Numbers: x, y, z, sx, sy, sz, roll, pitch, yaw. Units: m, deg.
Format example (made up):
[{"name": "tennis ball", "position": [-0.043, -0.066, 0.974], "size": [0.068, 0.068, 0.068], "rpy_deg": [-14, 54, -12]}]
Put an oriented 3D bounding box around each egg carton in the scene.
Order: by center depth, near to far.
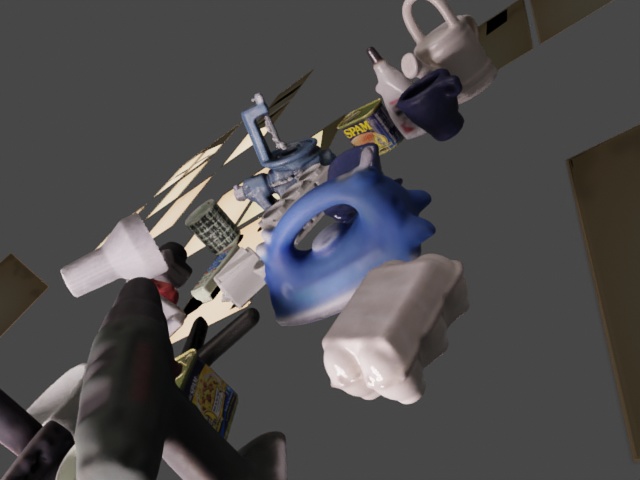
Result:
[{"name": "egg carton", "position": [0.070, 0.078, 0.527], "size": [0.107, 0.069, 0.150], "rpy_deg": [-14, 32, 51]}]

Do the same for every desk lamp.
[{"name": "desk lamp", "position": [-0.343, 0.086, 1.043], "size": [0.203, 0.214, 0.117], "rpy_deg": [-45, 20, -13]}]

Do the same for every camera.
[{"name": "camera", "position": [-0.359, 0.055, 1.308], "size": [0.142, 0.101, 0.137], "rpy_deg": [-24, 25, 38]}]

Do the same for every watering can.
[{"name": "watering can", "position": [0.207, -0.331, 0.970], "size": [0.100, 0.194, 0.173], "rpy_deg": [-21, 27, 42]}]

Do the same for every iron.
[{"name": "iron", "position": [0.006, 0.002, 0.697], "size": [0.258, 0.142, 0.118], "rpy_deg": [-32, 21, 22]}]

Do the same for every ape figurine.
[{"name": "ape figurine", "position": [-0.332, 0.109, 1.156], "size": [0.078, 0.092, 0.076], "rpy_deg": [-37, 20, 9]}]

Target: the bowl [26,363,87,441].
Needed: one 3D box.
[{"name": "bowl", "position": [-0.426, 0.293, 0.959], "size": [0.167, 0.075, 0.167], "rpy_deg": [-35, 20, 15]}]

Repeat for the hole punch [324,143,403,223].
[{"name": "hole punch", "position": [0.056, -0.079, 0.858], "size": [0.108, 0.091, 0.101], "rpy_deg": [-20, 28, 44]}]

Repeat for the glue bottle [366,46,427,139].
[{"name": "glue bottle", "position": [0.131, -0.254, 0.972], "size": [0.078, 0.173, 0.037], "rpy_deg": [-18, 30, 46]}]

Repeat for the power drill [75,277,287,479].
[{"name": "power drill", "position": [-0.122, 0.154, 0.505], "size": [0.075, 0.209, 0.229], "rpy_deg": [-36, 20, 10]}]

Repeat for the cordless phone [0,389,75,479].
[{"name": "cordless phone", "position": [-0.437, 0.302, 0.796], "size": [0.094, 0.185, 0.148], "rpy_deg": [-27, 24, 33]}]

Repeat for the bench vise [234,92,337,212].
[{"name": "bench vise", "position": [-0.099, -0.161, 1.121], "size": [0.207, 0.220, 0.121], "rpy_deg": [-41, 20, -3]}]

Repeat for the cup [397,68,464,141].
[{"name": "cup", "position": [0.188, -0.204, 0.878], "size": [0.092, 0.095, 0.117], "rpy_deg": [-49, 22, -23]}]
